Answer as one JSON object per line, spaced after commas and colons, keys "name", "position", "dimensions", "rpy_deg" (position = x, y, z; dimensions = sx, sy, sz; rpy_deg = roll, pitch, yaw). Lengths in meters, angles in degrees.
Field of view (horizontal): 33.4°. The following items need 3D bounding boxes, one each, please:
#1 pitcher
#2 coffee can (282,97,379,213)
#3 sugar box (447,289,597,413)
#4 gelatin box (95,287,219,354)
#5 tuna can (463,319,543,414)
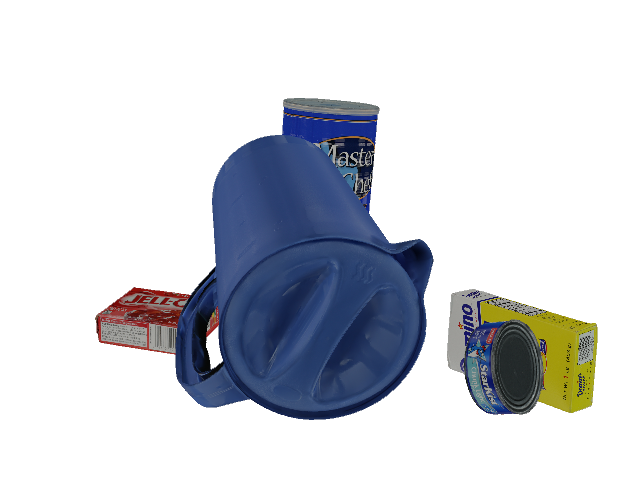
{"name": "pitcher", "position": [-0.026, 0.016, 0.774], "dimensions": [0.149, 0.145, 0.243], "rpy_deg": [6, 23, -13]}
{"name": "coffee can", "position": [0.006, -0.078, 1.147], "dimensions": [0.103, 0.140, 0.103], "rpy_deg": [4, 12, -1]}
{"name": "sugar box", "position": [0.217, 0.118, 1.173], "dimensions": [0.048, 0.093, 0.177], "rpy_deg": [-9, 16, -42]}
{"name": "gelatin box", "position": [-0.143, 0.070, 0.947], "dimensions": [0.089, 0.030, 0.073], "rpy_deg": [7, 19, 16]}
{"name": "tuna can", "position": [0.167, 0.116, 0.975], "dimensions": [0.034, 0.086, 0.085], "rpy_deg": [-10, -6, 41]}
